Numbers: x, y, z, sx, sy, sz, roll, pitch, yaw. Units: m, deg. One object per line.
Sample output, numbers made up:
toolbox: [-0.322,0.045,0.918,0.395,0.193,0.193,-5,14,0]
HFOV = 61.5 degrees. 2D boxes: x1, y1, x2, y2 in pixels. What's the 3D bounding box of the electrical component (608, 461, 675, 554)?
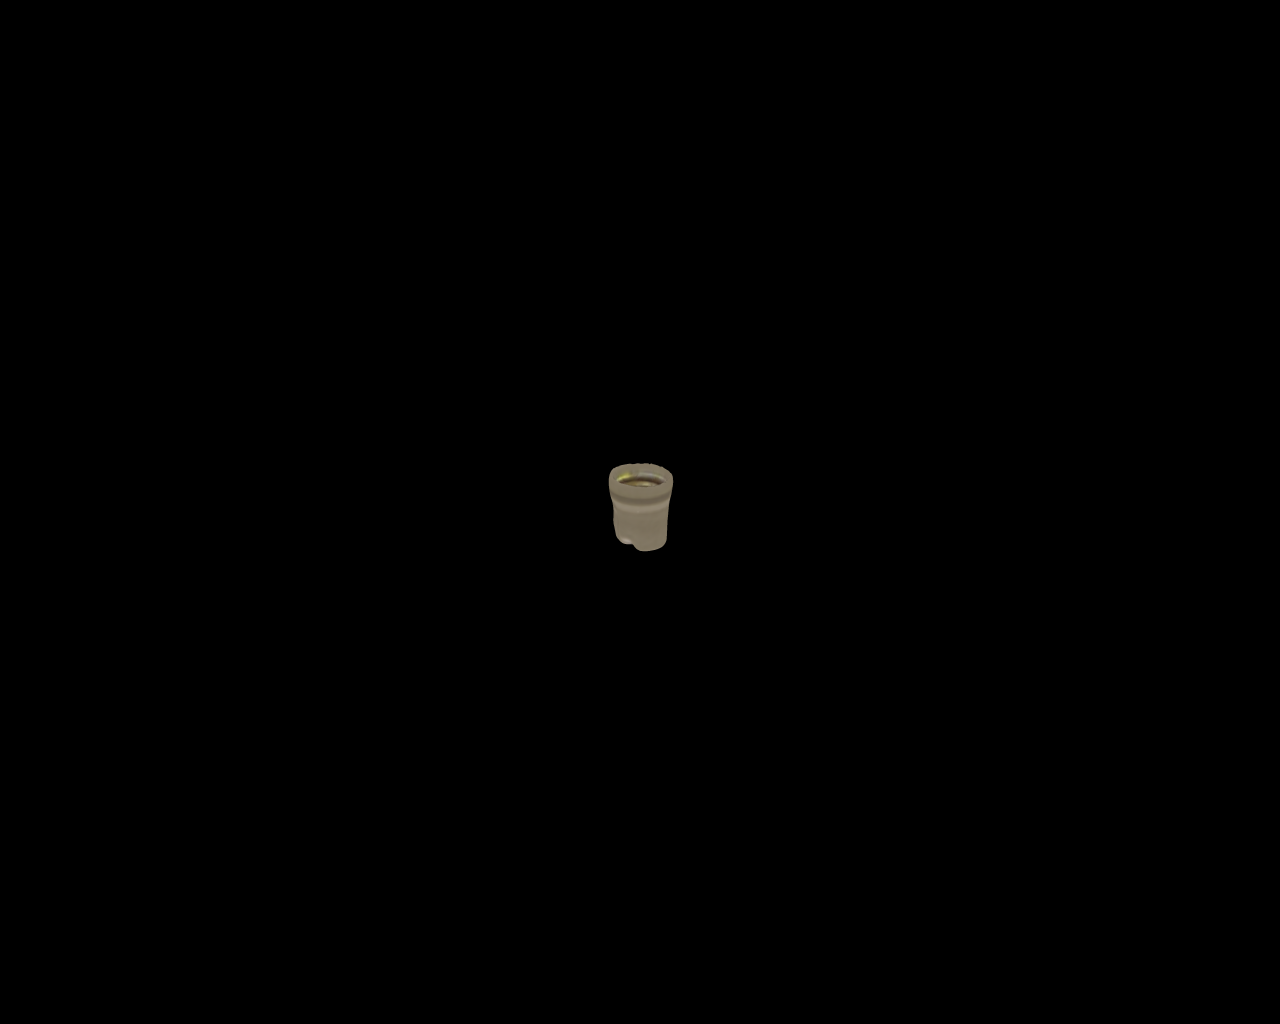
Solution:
electrical component: [0.001,-0.003,0.650,0.040,0.046,0.040,0,25,0]
